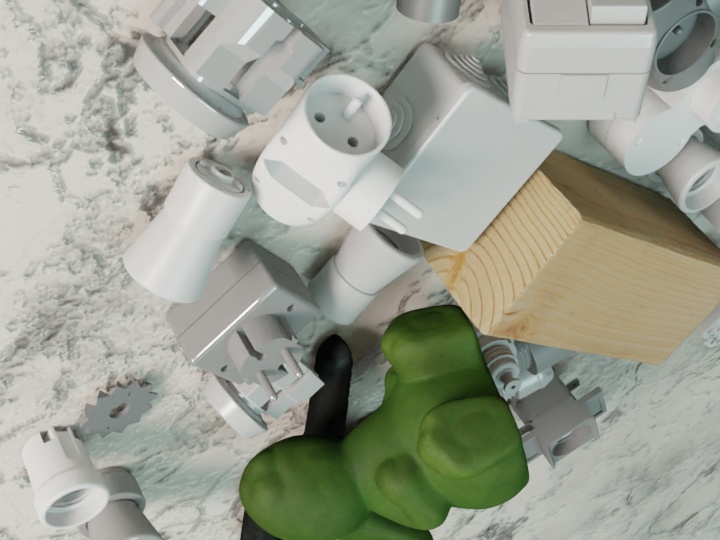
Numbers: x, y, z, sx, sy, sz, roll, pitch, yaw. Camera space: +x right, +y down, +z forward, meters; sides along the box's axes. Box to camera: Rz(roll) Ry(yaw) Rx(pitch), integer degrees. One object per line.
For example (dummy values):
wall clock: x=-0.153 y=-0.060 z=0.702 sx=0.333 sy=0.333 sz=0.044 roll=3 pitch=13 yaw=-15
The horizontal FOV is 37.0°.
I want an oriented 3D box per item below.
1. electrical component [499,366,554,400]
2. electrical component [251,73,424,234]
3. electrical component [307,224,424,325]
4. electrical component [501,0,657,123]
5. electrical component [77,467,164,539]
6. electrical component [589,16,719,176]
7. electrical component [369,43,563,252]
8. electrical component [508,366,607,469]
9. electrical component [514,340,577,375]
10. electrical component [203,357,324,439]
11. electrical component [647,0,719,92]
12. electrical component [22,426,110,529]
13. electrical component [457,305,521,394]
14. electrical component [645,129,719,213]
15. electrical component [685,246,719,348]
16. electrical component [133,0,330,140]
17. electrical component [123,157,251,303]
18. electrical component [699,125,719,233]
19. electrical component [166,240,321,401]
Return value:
electrical component: x=0.114 y=0.083 z=0.815 sx=0.061 sy=0.035 sz=0.035 roll=-28 pitch=144 yaw=-6
electrical component: x=-0.005 y=-0.045 z=0.515 sx=0.043 sy=0.079 sz=0.077 roll=-58 pitch=-172 yaw=-31
electrical component: x=0.000 y=0.000 z=0.622 sx=0.044 sy=0.044 sz=0.065 roll=12 pitch=128 yaw=-46
electrical component: x=0.103 y=-0.125 z=0.521 sx=0.062 sy=0.096 sz=0.061 roll=0 pitch=140 yaw=1
electrical component: x=-0.152 y=0.156 z=0.666 sx=0.045 sy=0.055 sz=0.045 roll=-22 pitch=142 yaw=-18
electrical component: x=0.211 y=-0.107 z=0.640 sx=0.138 sy=0.073 sz=0.052 roll=-43 pitch=144 yaw=12
electrical component: x=0.045 y=-0.064 z=0.575 sx=0.100 sy=0.048 sz=0.099 roll=15 pitch=121 yaw=-47
electrical component: x=0.153 y=0.116 z=0.860 sx=0.081 sy=0.063 sz=0.042 roll=-33 pitch=144 yaw=-3
electrical component: x=0.125 y=0.053 z=0.781 sx=0.081 sy=0.043 sz=0.043 roll=-28 pitch=144 yaw=-9
electrical component: x=-0.060 y=0.068 z=0.647 sx=0.055 sy=0.048 sz=0.066 roll=-43 pitch=144 yaw=-2
electrical component: x=0.180 y=-0.148 z=0.592 sx=0.079 sy=0.044 sz=0.077 roll=-40 pitch=144 yaw=7
electrical component: x=-0.169 y=0.117 z=0.614 sx=0.040 sy=0.046 sz=0.040 roll=-22 pitch=143 yaw=-18
electrical component: x=0.086 y=0.054 z=0.727 sx=0.040 sy=0.078 sz=0.040 roll=-13 pitch=129 yaw=-16
electrical component: x=0.208 y=-0.071 z=0.695 sx=0.045 sy=0.055 sz=0.045 roll=-22 pitch=143 yaw=-18
electrical component: x=0.273 y=0.022 z=0.849 sx=0.081 sy=0.063 sz=0.042 roll=-45 pitch=145 yaw=13
electrical component: x=-0.057 y=-0.093 z=0.452 sx=0.057 sy=0.058 sz=0.078 roll=-47 pitch=145 yaw=12
electrical component: x=-0.082 y=-0.022 z=0.528 sx=0.044 sy=0.044 sz=0.065 roll=11 pitch=119 yaw=-46
electrical component: x=0.275 y=-0.057 z=0.746 sx=0.113 sy=0.078 sz=0.057 roll=13 pitch=126 yaw=-46
electrical component: x=-0.056 y=0.037 z=0.586 sx=0.066 sy=0.076 sz=0.047 roll=-42 pitch=144 yaw=10
